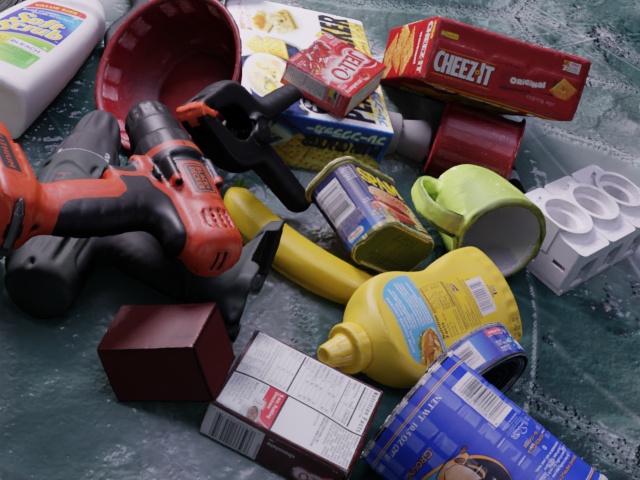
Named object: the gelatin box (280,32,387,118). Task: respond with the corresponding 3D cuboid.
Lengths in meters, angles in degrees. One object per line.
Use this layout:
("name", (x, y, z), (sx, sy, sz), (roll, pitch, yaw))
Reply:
("gelatin box", (0.015, -0.163, 1.043), (0.073, 0.030, 0.089), (31, 39, 11))

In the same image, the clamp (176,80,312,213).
("clamp", (-0.058, -0.083, 0.924), (0.171, 0.039, 0.120), (-4, 77, -57))

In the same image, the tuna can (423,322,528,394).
("tuna can", (0.122, 0.106, 0.842), (0.085, 0.086, 0.034), (-14, 54, -37))

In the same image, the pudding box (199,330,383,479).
("pudding box", (-0.019, 0.127, 0.789), (0.113, 0.039, 0.090), (28, 38, 4))

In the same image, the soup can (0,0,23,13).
("soup can", (-0.320, -0.270, 1.076), (0.068, 0.069, 0.102), (18, 28, -6))

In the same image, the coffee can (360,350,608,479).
("coffee can", (0.114, 0.161, 0.749), (0.140, 0.103, 0.102), (40, 41, 13))

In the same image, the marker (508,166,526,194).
("marker", (0.200, -0.081, 1.155), (0.020, 0.020, 0.121), (8, 40, -17))

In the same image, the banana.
("banana", (-0.020, 0.005, 0.932), (0.198, 0.037, 0.069), (39, 40, 20))

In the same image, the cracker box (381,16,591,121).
("cracker box", (0.165, -0.178, 1.136), (0.164, 0.072, 0.214), (14, 6, -10))

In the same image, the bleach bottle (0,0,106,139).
("bleach bottle", (-0.276, -0.188, 1.021), (0.102, 0.068, 0.250), (18, 35, 0))

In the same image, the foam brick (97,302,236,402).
("foam brick", (-0.110, 0.081, 0.764), (0.078, 0.051, 0.053), (-2, 34, 19))

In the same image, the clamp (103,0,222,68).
("clamp", (-0.174, -0.234, 1.114), (0.165, 0.036, 0.209), (8, 50, 27))

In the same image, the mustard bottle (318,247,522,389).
("mustard bottle", (0.077, 0.070, 0.880), (0.191, 0.058, 0.096), (-15, 74, -37))

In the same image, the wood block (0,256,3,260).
("wood block", (-0.335, -0.015, 0.762), (0.205, 0.091, 0.090), (-20, 55, -41))

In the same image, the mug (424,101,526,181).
("mug", (0.158, -0.094, 1.104), (0.081, 0.093, 0.117), (19, 10, 3))

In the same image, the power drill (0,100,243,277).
("power drill", (-0.163, -0.049, 0.779), (0.187, 0.057, 0.184), (1, 40, -34))

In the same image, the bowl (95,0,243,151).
("bowl", (-0.131, -0.148, 1.002), (0.162, 0.162, 0.055), (49, 9, 30))

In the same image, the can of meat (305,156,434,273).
("can of meat", (0.047, -0.018, 0.954), (0.101, 0.057, 0.084), (23, 28, -52))
